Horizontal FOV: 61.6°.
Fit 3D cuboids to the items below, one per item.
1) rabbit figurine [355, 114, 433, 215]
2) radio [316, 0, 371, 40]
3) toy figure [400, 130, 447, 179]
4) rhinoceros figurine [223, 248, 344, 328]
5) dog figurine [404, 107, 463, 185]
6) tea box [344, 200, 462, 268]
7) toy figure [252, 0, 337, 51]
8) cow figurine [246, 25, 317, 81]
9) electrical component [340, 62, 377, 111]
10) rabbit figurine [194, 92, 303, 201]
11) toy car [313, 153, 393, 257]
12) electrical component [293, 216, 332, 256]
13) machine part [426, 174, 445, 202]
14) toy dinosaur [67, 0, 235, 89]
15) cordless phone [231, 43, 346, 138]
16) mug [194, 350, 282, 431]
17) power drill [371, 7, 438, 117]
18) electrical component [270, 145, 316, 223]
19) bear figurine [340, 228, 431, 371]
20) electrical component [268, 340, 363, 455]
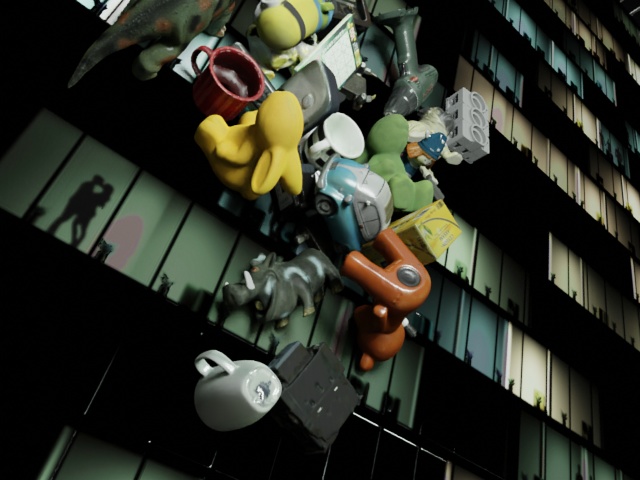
[{"bbox_3d":[0.119,-0.130,0.945,0.121,0.159,0.170,3,87,-40],"label":"rabbit figurine"},{"bbox_3d":[-0.010,-0.468,1.049,0.229,0.073,0.131,-5,73,-39],"label":"radio"},{"bbox_3d":[0.171,-0.146,0.991,0.064,0.154,0.058,-8,76,-44],"label":"toy figure"},{"bbox_3d":[-0.051,0.064,0.775,0.190,0.073,0.112,-21,85,-42],"label":"rhinoceros figurine"},{"bbox_3d":[0.197,-0.221,1.100,0.172,0.121,0.191,32,39,-28],"label":"dog figurine"},{"bbox_3d":[0.133,0.008,0.881,0.098,0.170,0.068,-37,96,-41],"label":"tea box"},{"bbox_3d":[-0.034,-0.375,0.901,0.089,0.082,0.180,47,45,8],"label":"toy figure"},{"bbox_3d":[-0.053,-0.341,0.966,0.167,0.068,0.098,-18,76,-43],"label":"cow figurine"},{"bbox_3d":[0.071,-0.308,1.061,0.078,0.045,0.102,25,57,-29],"label":"electrical component"},{"bbox_3d":[-0.087,-0.137,0.773,0.122,0.173,0.162,-2,67,-43],"label":"rabbit figurine"},{"bbox_3d":[0.060,-0.051,0.826,0.109,0.103,0.161,-59,139,-46],"label":"toy car"},{"bbox_3d":[-0.002,-0.003,0.879,0.094,0.021,0.063,-32,92,-43],"label":"electrical component"},{"bbox_3d":[0.208,-0.053,1.042,0.084,0.039,0.139,53,50,-41],"label":"machine part"},{"bbox_3d":[-0.190,-0.353,0.776,0.131,0.192,0.405,39,50,-16],"label":"toy dinosaur"},{"bbox_3d":[-0.061,-0.256,0.861,0.184,0.147,0.089,50,41,-14],"label":"cordless phone"},{"bbox_3d":[-0.102,0.178,0.660,0.081,0.107,0.109,-38,97,-44],"label":"mug"},{"bbox_3d":[0.173,-0.368,1.114,0.232,0.086,0.207,-38,113,-47],"label":"power drill"},{"bbox_3d":[-0.043,-0.093,0.853,0.048,0.075,0.119,-3,77,-39],"label":"electrical component"},{"bbox_3d":[0.090,0.100,0.824,0.132,0.195,0.120,43,52,18],"label":"bear figurine"},{"bbox_3d":[-0.016,0.210,0.748,0.134,0.058,0.115,52,46,-8],"label":"electrical component"}]
